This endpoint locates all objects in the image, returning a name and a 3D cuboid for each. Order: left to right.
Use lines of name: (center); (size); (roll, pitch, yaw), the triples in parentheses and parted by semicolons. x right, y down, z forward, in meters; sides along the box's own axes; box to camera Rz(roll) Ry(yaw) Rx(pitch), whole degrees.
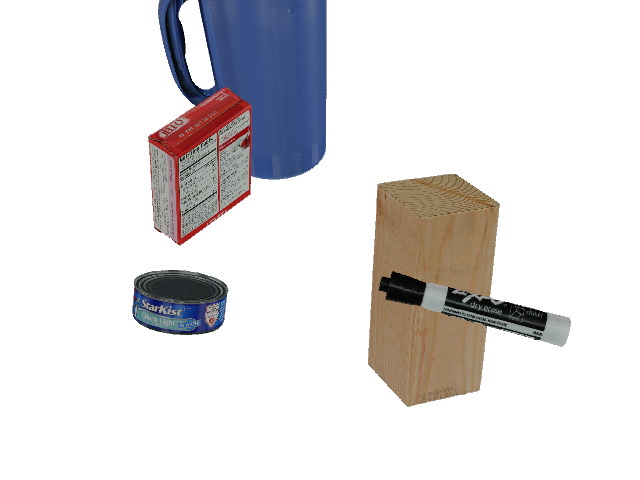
tuna can: (-0.129, 0.056, 0.974); (0.086, 0.034, 0.086); (7, 16, -2)
gelatin box: (-0.082, -0.051, 0.735); (0.030, 0.089, 0.073); (33, 53, 24)
pitcher: (-0.064, -0.184, 1.098); (0.149, 0.243, 0.144); (11, 42, 18)
wood block: (0.110, 0.048, 1.065); (0.090, 0.206, 0.091); (-9, 27, -22)
marker: (0.096, 0.042, 0.672); (0.121, 0.020, 0.020); (15, 1, 3)
